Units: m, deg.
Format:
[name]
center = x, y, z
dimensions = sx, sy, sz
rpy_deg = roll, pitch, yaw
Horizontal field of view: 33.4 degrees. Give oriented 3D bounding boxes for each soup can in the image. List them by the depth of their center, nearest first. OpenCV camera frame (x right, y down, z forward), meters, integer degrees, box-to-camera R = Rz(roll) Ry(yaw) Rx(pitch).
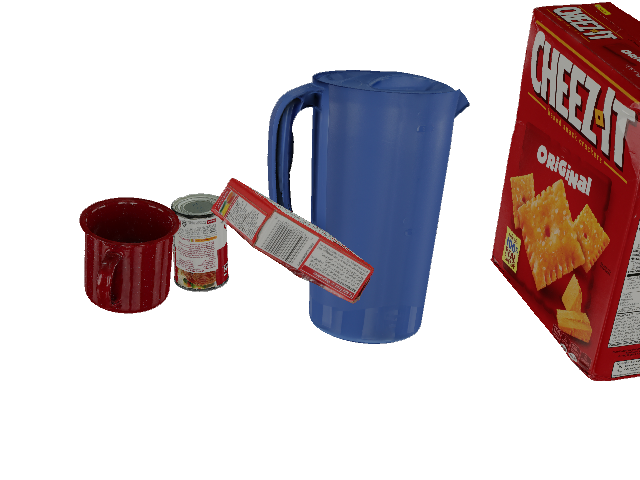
[soup can]
center = -0.147, 0.002, 1.301
dimensions = 0.068, 0.102, 0.068
rpy_deg = 0, 26, 0

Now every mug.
[mug]
center = -0.184, 0.021, 1.006
dimensions = 0.093, 0.081, 0.117
rpy_deg = 10, 29, 3

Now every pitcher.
[pitcher]
center = 0.040, -0.033, 0.981
dimensions = 0.149, 0.243, 0.144
rpy_deg = 11, 17, 21

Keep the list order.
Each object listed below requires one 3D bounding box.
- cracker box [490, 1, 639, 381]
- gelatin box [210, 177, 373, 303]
[cracker box]
center = 0.193, -0.035, 0.741
dimensions = 0.072, 0.214, 0.164
rpy_deg = -7, 34, -16
[gelatin box]
center = -0.018, 0.000, 0.686
dimensions = 0.089, 0.030, 0.073
rpy_deg = 31, 3, -32
